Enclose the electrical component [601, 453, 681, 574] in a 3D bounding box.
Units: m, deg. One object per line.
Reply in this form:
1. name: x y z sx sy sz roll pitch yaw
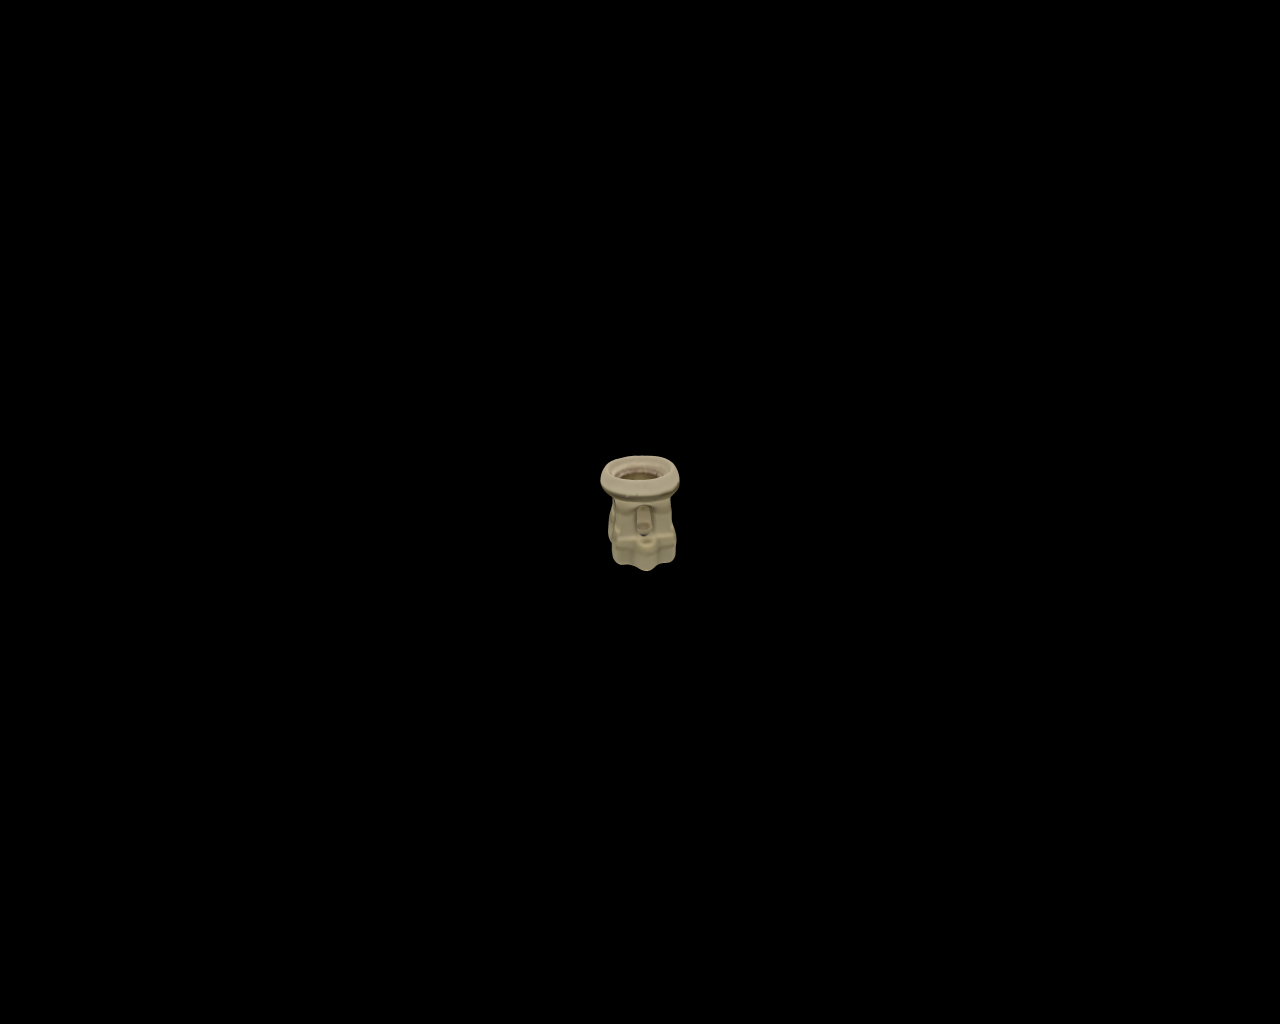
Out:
1. electrical component: 0.001 -0.003 0.650 0.048 0.055 0.066 -3 26 -7
